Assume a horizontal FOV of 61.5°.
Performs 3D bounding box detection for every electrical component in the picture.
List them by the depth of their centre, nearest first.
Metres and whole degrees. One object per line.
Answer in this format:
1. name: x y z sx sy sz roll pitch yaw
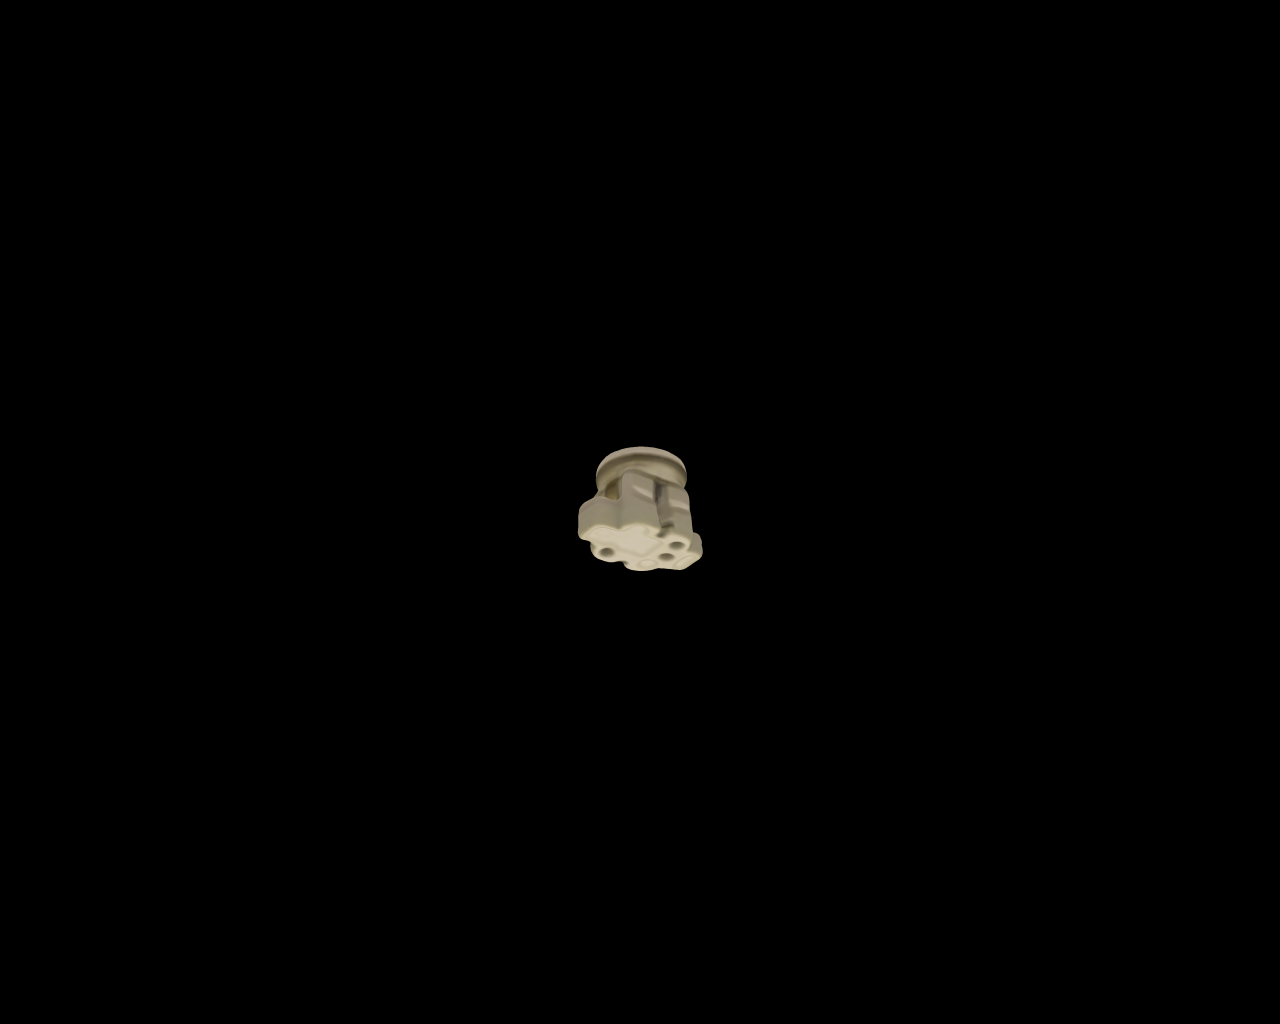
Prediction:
1. electrical component: 0.001 -0.003 0.650 0.078 0.057 0.058 19 -36 -29
